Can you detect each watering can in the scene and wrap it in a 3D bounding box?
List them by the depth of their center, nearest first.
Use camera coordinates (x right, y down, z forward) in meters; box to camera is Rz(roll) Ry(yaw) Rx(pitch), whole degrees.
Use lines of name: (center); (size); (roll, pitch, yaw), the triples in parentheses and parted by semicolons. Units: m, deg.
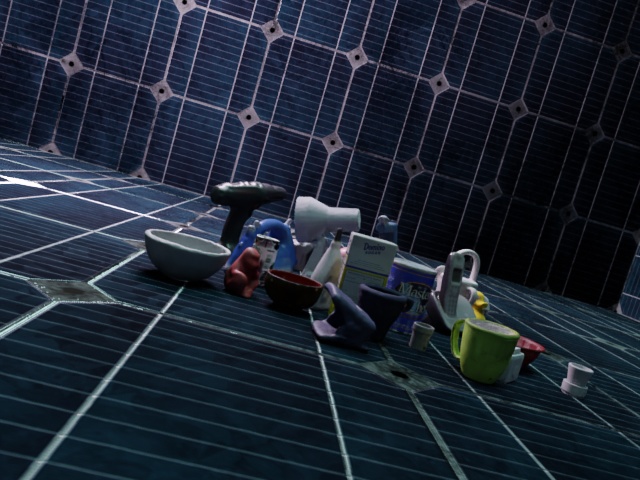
watering can: (0.350, 0.115, 1.483); (0.101, 0.194, 0.172); (11, 7, -44)

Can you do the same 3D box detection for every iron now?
iron: (-0.138, 0.010, 1.380); (0.118, 0.141, 0.259); (18, 6, 21)

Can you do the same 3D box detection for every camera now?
camera: (-0.061, 0.027, 1.661); (0.137, 0.101, 0.142); (12, 7, -40)

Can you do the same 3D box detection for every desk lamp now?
desk lamp: (0.014, 0.005, 1.496); (0.203, 0.213, 0.118); (17, 5, 7)

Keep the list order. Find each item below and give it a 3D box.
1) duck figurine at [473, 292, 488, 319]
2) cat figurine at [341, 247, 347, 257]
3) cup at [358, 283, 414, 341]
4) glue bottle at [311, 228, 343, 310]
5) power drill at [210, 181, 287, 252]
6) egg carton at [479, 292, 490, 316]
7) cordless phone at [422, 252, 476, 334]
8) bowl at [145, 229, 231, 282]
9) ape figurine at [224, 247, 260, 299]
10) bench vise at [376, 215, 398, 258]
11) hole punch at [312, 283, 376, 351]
duck figurine: (0.422, 0.183, 1.589); (0.078, 0.086, 0.104); (13, 6, -32)
cat figurine: (0.091, 0.069, 1.588); (0.127, 0.118, 0.067); (19, 6, 25)
cup: (0.116, 0.139, 1.064); (0.118, 0.095, 0.091); (13, 6, -29)
glue bottle: (0.019, 0.058, 1.180); (0.037, 0.173, 0.078); (20, 7, 37)
power drill: (-0.209, -0.067, 1.595); (0.230, 0.208, 0.075); (11, 7, -43)
egg carton: (0.428, 0.181, 1.711); (0.150, 0.069, 0.107); (17, 5, 3)
cordless phone: (0.325, 0.126, 1.346); (0.148, 0.185, 0.093); (11, 7, -44)
bowl: (-0.260, 0.036, 1.098); (0.167, 0.075, 0.167); (16, 5, -1)
ape figurine: (-0.144, 0.060, 1.111); (0.075, 0.092, 0.078); (20, 7, 36)
bench vise: (0.149, 0.053, 1.372); (0.121, 0.220, 0.208); (19, 6, 26)
hole punch: (0.046, 0.128, 0.980); (0.101, 0.091, 0.108); (15, 5, -10)
